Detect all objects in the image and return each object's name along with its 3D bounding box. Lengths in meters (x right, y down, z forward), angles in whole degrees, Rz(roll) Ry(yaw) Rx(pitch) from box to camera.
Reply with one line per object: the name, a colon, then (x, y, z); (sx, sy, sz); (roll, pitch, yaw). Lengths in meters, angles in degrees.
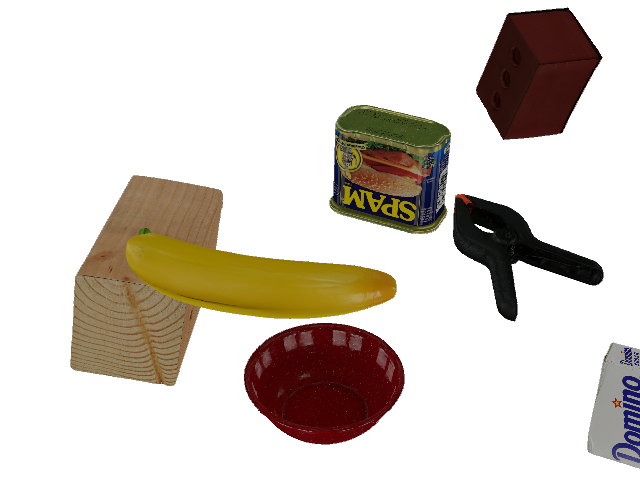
wood block: (-0.148, 0.028, 0.940); (0.090, 0.091, 0.206); (10, 26, -1)
foam brick: (0.151, -0.117, 0.750); (0.051, 0.053, 0.078); (-10, -34, -20)
bowl: (0.004, 0.155, 1.084); (0.162, 0.055, 0.162); (-1, 35, 1)
banana: (-0.053, 0.020, 0.683); (0.198, 0.037, 0.069); (12, 34, 24)
sugar box: (0.313, 0.153, 0.869); (0.176, 0.093, 0.048); (13, 24, 20)
clamp: (0.198, 0.008, 1.070); (0.120, 0.039, 0.171); (-9, 44, -21)
can of meat: (0.060, -0.062, 0.919); (0.102, 0.084, 0.057); (16, 36, 21)
